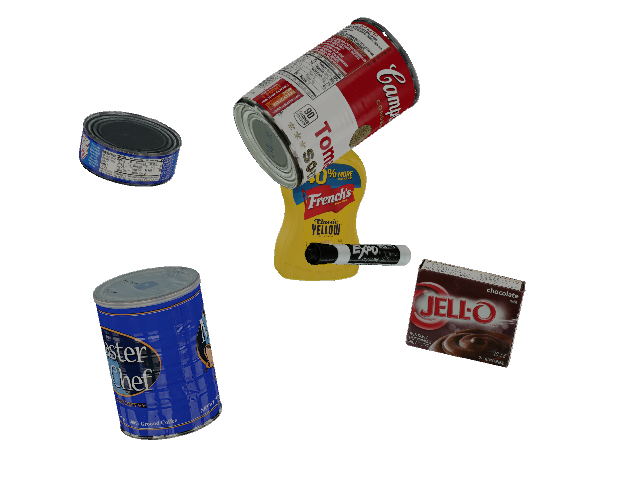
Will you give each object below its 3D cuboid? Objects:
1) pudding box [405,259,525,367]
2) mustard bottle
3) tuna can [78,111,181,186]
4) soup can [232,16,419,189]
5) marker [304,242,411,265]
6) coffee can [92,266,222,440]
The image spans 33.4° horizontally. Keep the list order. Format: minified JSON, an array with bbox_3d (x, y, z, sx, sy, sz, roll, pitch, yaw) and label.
[{"bbox_3d":[0.153,0.076,1.127,0.113,0.090,0.039,11,23,10],"label":"pudding box"},{"bbox_3d":[0.002,-0.052,1.191,0.096,0.192,0.058,0,18,-16],"label":"mustard bottle"},{"bbox_3d":[-0.166,-0.080,0.929,0.086,0.034,0.086,13,26,-7],"label":"tuna can"},{"bbox_3d":[0.003,-0.088,0.683,0.102,0.068,0.069,-37,13,-18],"label":"soup can"},{"bbox_3d":[0.032,0.012,0.914,0.120,0.020,0.020,2,-1,-45],"label":"marker"},{"bbox_3d":[-0.157,0.107,1.035,0.103,0.140,0.103,-7,15,2],"label":"coffee can"}]
